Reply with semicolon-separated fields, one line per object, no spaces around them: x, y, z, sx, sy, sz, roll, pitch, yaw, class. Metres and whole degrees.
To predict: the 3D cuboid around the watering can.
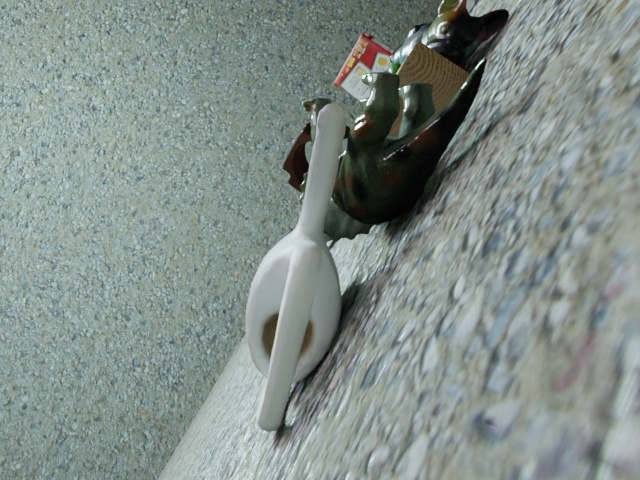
-0.020;0.031;0.587;0.225;0.104;0.347;-129;52;-85;watering can

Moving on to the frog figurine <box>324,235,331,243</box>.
0.004;-0.060;1.184;0.157;0.122;0.141;-42;32;37;frog figurine
